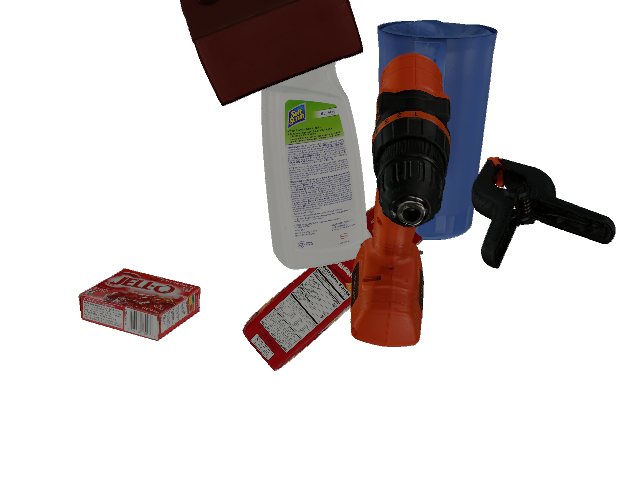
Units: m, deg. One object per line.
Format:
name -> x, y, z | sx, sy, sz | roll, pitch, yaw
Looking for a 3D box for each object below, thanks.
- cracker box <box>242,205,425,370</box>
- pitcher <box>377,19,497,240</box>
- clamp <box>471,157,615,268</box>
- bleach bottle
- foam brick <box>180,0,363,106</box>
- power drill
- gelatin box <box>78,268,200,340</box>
cracker box -> 0.023, 0.042, 1.259 | 0.214, 0.072, 0.164 | -44, -4, 30
pitcher -> 0.125, -0.125, 1.217 | 0.149, 0.243, 0.145 | -11, 22, -31
clamp -> 0.199, -0.032, 0.995 | 0.120, 0.039, 0.171 | -3, 33, 0
bleach bottle -> -0.005, -0.099, 1.014 | 0.102, 0.251, 0.068 | -12, 29, -17
foam brick -> -0.026, -0.113, 0.526 | 0.078, 0.053, 0.051 | -21, -32, 4
power drill -> 0.057, -0.016, 0.760 | 0.057, 0.188, 0.184 | 8, 37, 1
gelatin box -> -0.168, 0.058, 0.999 | 0.089, 0.030, 0.073 | 13, 23, 23
